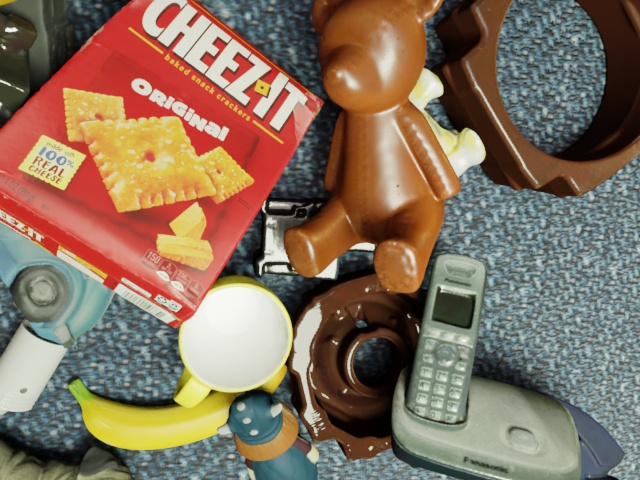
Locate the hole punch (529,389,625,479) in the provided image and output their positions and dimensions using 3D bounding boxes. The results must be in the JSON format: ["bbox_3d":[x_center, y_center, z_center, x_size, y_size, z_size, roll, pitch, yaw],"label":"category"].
[{"bbox_3d":[0.217,0.195,0.526,0.116,0.142,0.092,12,72,-21],"label":"hole punch"}]

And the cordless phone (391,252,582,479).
[{"bbox_3d":[0.143,0.108,0.453,0.147,0.088,0.184,11,72,11],"label":"cordless phone"}]

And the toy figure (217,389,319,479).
[{"bbox_3d":[-0.045,0.182,0.483,0.064,0.058,0.154,-35,127,-21],"label":"toy figure"}]

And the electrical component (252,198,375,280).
[{"bbox_3d":[-0.001,-0.001,0.492,0.119,0.048,0.074,6,97,-10],"label":"electrical component"}]

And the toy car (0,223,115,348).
[{"bbox_3d":[-0.210,0.000,0.431,0.103,0.109,0.161,-30,91,-29],"label":"toy car"}]

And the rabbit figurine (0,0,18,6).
[{"bbox_3d":[-0.201,-0.214,0.313,0.162,0.122,0.173,-16,81,-31],"label":"rabbit figurine"}]

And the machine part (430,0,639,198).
[{"bbox_3d":[0.219,-0.157,0.493,0.201,0.087,0.201,-38,104,-5],"label":"machine part"}]

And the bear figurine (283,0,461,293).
[{"bbox_3d":[0.035,-0.079,0.388,0.132,0.120,0.195,-45,133,-43],"label":"bear figurine"}]

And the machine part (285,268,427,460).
[{"bbox_3d":[0.048,0.110,0.504,0.179,0.056,0.179,-1,93,-17],"label":"machine part"}]

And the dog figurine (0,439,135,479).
[{"bbox_3d":[-0.266,0.194,0.452,0.190,0.121,0.172,-17,105,-23],"label":"dog figurine"}]

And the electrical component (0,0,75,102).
[{"bbox_3d":[-0.248,-0.153,0.397,0.115,0.058,0.134,12,122,-7],"label":"electrical component"}]

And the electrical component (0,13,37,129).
[{"bbox_3d":[-0.228,-0.104,0.359,0.045,0.078,0.102,23,126,-41],"label":"electrical component"}]

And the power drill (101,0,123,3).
[{"bbox_3d":[-0.172,-0.312,0.380,0.207,0.086,0.231,-34,107,6],"label":"power drill"}]

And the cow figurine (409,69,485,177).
[{"bbox_3d":[0.063,-0.109,0.481,0.098,0.068,0.167,-41,102,4],"label":"cow figurine"}]
